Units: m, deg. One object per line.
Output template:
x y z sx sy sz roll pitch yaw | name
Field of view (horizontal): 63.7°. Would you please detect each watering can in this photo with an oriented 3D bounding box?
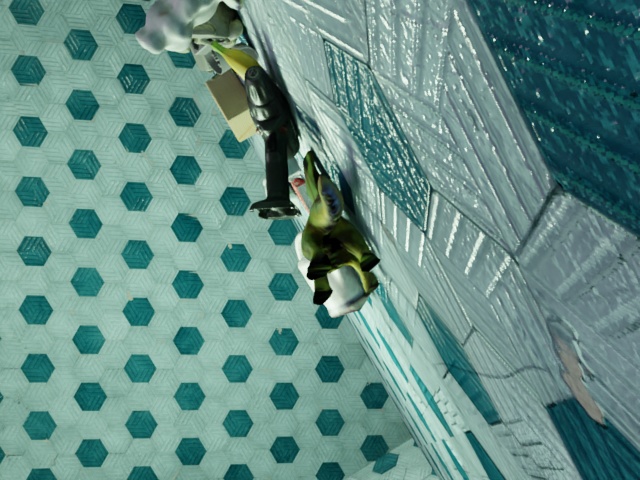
0.028 0.066 1.156 0.224 0.105 0.344 56 162 0 | watering can

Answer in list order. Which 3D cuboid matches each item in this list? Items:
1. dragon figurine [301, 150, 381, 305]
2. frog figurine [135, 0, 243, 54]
0.003 -0.043 0.847 0.400 0.122 0.248 82 169 -53 | dragon figurine
-0.201 -0.344 0.741 0.140 0.160 0.120 57 172 45 | frog figurine
